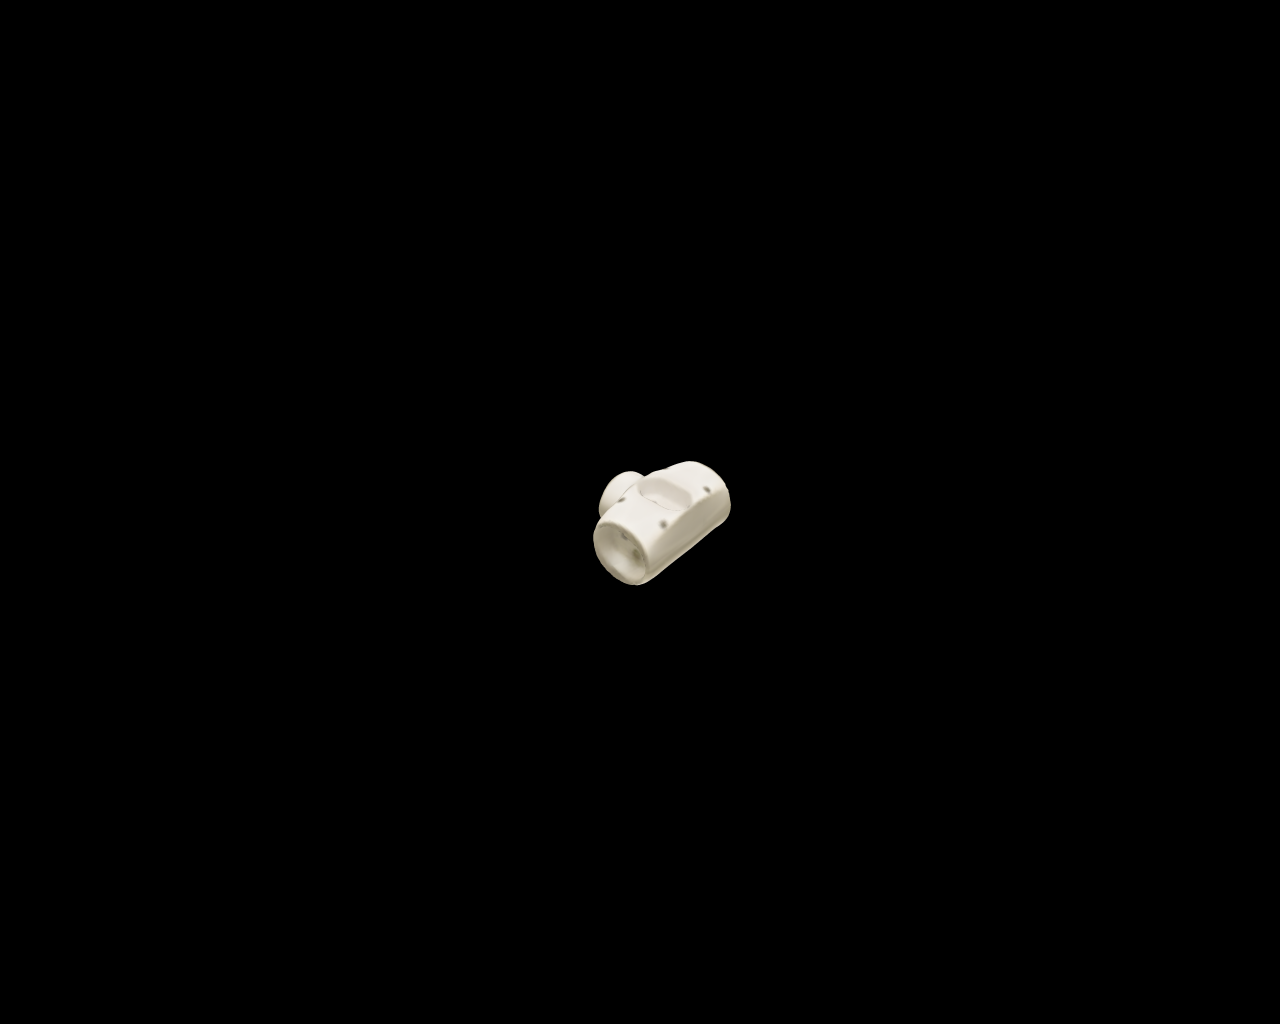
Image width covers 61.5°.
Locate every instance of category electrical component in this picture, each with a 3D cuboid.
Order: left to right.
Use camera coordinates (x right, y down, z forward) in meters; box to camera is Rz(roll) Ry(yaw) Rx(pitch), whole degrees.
[{"bbox_3d":[0.001,-0.003,0.650,0.079,0.043,0.077,31,49,31],"label":"electrical component"}]
